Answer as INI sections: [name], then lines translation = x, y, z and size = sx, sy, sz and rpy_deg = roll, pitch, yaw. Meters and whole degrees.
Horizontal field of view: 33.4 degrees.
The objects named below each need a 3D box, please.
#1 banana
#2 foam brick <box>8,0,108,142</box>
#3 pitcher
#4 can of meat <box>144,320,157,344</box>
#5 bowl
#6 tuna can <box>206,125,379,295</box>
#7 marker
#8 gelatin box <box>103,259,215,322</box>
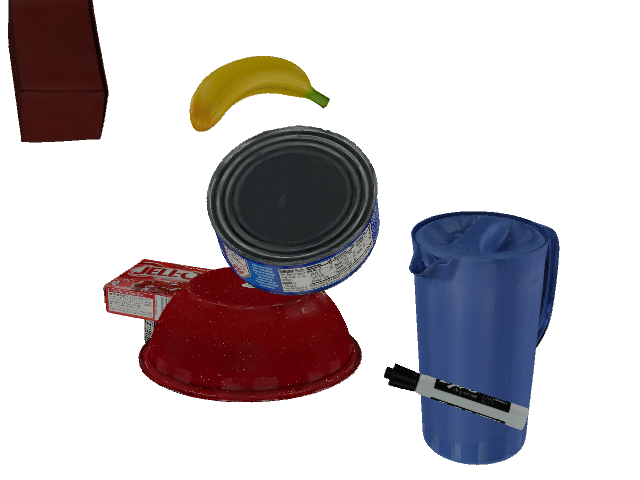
[banana]
translation = -0.069, -0.149, 1.046
size = 0.070, 0.037, 0.197
rpy_deg = 43, 37, 22
[foam brick]
translation = -0.165, -0.107, 0.667
size = 0.051, 0.078, 0.053
rpy_deg = -5, -30, -20
[pitcher]
translation = 0.167, 0.097, 1.089
size = 0.149, 0.243, 0.145
rpy_deg = 1, 22, 8
[can of meat]
translation = -0.147, 0.103, 1.186
size = 0.101, 0.084, 0.058
rpy_deg = -10, 19, -35
[bowl]
translation = -0.050, 0.057, 0.765
size = 0.162, 0.055, 0.162
rpy_deg = 1, 17, 0
[tuna can]
translation = -0.013, -0.015, 0.543
size = 0.086, 0.086, 0.034
rpy_deg = 0, -34, 8
[marker]
translation = 0.111, 0.128, 0.881
size = 0.121, 0.020, 0.020
rpy_deg = 18, 2, 6
[gelatin box]
translation = -0.138, 0.045, 0.958
size = 0.089, 0.030, 0.073
rpy_deg = 9, 21, 18
